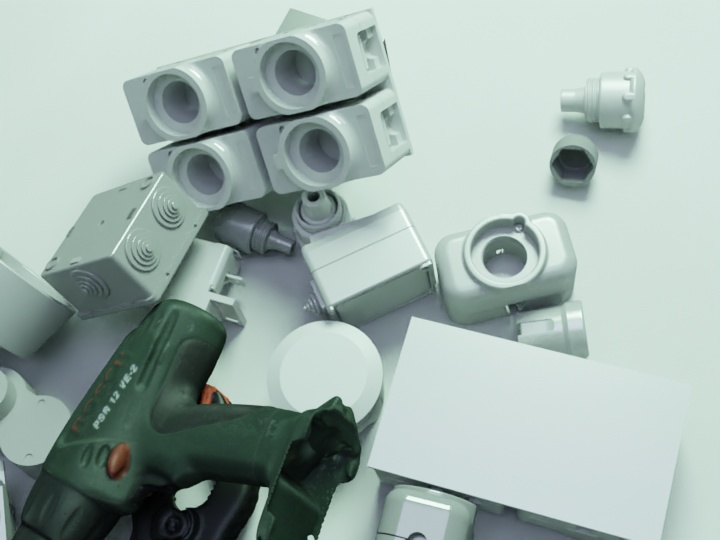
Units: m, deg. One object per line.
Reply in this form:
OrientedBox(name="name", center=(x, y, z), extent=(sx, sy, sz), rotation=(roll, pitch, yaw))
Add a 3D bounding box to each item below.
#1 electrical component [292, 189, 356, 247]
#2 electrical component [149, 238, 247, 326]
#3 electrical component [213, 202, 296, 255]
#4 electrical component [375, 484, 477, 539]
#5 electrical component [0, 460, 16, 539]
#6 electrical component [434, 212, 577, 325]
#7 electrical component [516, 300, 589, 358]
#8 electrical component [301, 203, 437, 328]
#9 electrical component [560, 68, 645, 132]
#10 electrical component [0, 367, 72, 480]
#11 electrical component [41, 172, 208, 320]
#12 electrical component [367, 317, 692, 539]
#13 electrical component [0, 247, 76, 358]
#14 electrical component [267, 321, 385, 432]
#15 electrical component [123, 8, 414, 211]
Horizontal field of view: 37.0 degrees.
OrientedBox(name="electrical component", center=(-0.030, -0.041, 0.797), extent=(0.048, 0.062, 0.048), rotation=(-3, 68, 7))
OrientedBox(name="electrical component", center=(-0.121, 0.010, 0.800), extent=(0.081, 0.042, 0.063), rotation=(15, 67, 13))
OrientedBox(name="electrical component", center=(-0.078, -0.028, 0.813), extent=(0.061, 0.035, 0.035), rotation=(22, 72, 13))
OrientedBox(name="electrical component", center=(0.041, 0.173, 0.681), extent=(0.054, 0.095, 0.059), rotation=(12, 70, 12))
OrientedBox(name="electrical component", center=(-0.260, 0.176, 0.738), extent=(0.042, 0.063, 0.081), rotation=(-8, 66, -10))
OrientedBox(name="electrical component", center=(0.103, -0.002, 0.764), extent=(0.095, 0.059, 0.053), rotation=(-13, 67, 2))
OrientedBox(name="electrical component", center=(0.135, 0.044, 0.752), extent=(0.046, 0.040, 0.040), rotation=(-8, 67, 11))
OrientedBox(name="electrical component", center=(0.000, 0.000, 0.776), extent=(0.096, 0.061, 0.061), rotation=(-25, 67, -3))
OrientedBox(name="electrical component", center=(0.184, -0.128, 0.814), extent=(0.062, 0.048, 0.048), rotation=(2, 68, 16))
OrientedBox(name="electrical component", center=(-0.260, 0.093, 0.761), extent=(0.138, 0.073, 0.052), rotation=(28, 68, 22))
OrientedBox(name="electrical component", center=(-0.168, -0.018, 0.764), extent=(0.100, 0.048, 0.099), rotation=(-12, 41, 39))
OrientedBox(name="electrical component", center=(0.112, 0.111, 0.716), extent=(0.186, 0.060, 0.105), rotation=(13, 70, 13))
OrientedBox(name="electrical component", center=(-0.269, 0.020, 0.783), extent=(0.108, 0.108, 0.060), rotation=(36, 83, 19))
OrientedBox(name="electrical component", center=(-0.022, 0.080, 0.752), extent=(0.080, 0.051, 0.080), rotation=(-3, 68, 7))
OrientedBox(name="electrical component", center=(-0.069, -0.108, 0.768), extent=(0.186, 0.060, 0.105), rotation=(-9, 108, 28))
